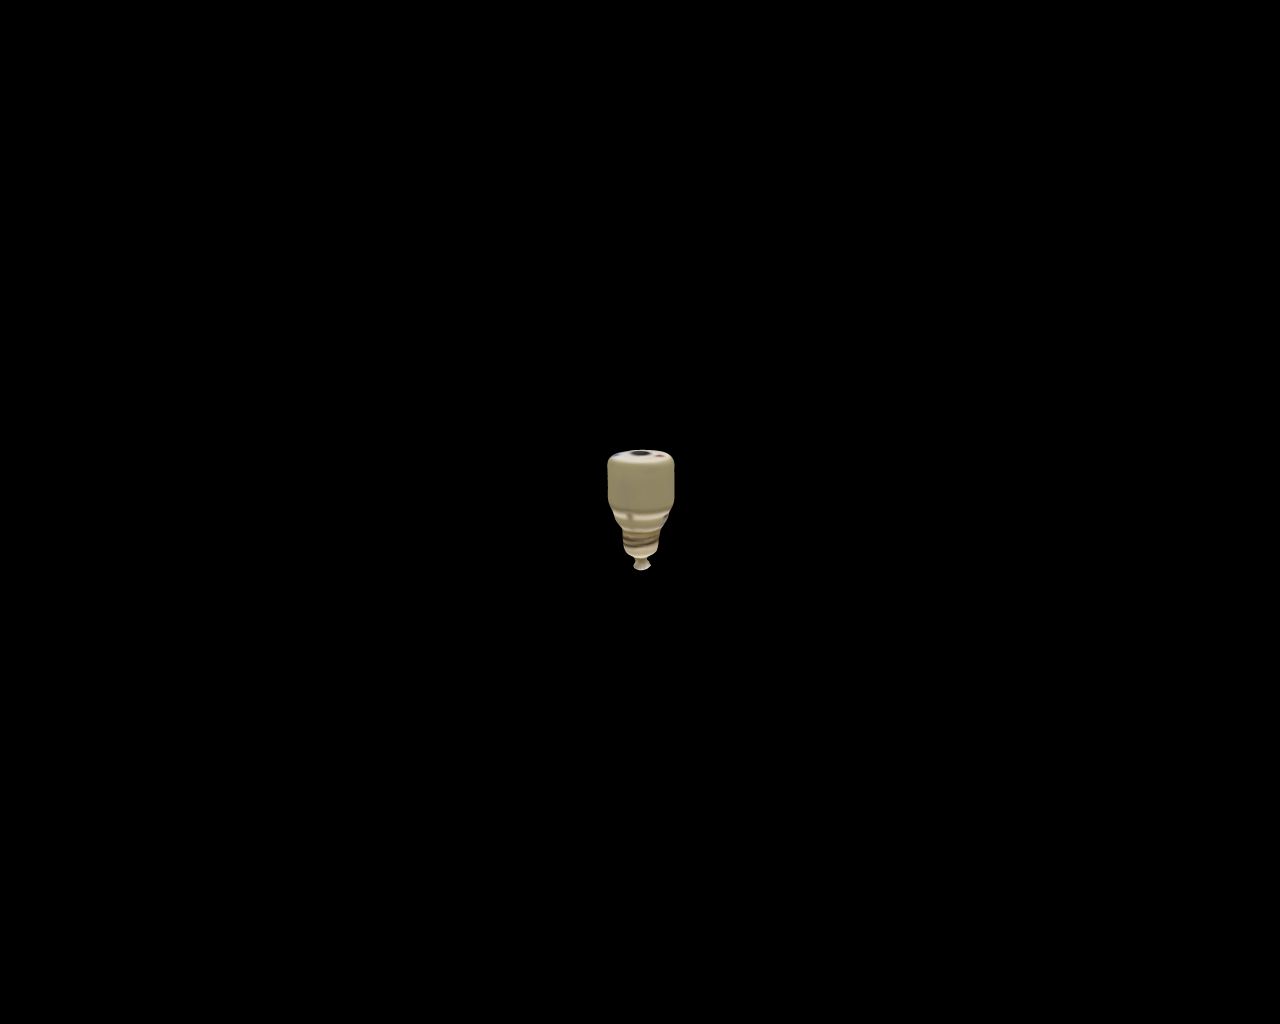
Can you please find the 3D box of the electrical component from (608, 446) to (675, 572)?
[{"bbox_3d":[0.001,-0.003,0.650,0.040,0.078,0.040,0,16,0],"label":"electrical component"}]
